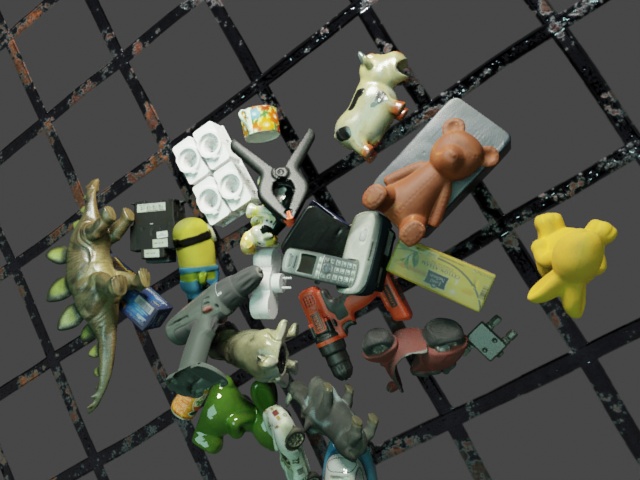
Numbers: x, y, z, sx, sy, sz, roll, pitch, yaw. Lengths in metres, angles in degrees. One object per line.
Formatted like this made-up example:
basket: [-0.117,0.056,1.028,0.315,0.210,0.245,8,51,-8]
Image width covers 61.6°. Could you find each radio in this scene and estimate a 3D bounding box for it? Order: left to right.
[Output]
radio: [0.210,-0.126,0.944,0.131,0.073,0.229,45,100,16]

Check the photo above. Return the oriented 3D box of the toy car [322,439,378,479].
toy car: [0.051,0.435,0.958,0.109,0.103,0.161,-2,89,18]

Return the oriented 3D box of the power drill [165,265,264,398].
power drill: [-0.197,0.163,0.966,0.232,0.086,0.207,-30,42,25]

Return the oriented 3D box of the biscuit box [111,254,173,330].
biscuit box: [-0.411,0.108,1.148,0.203,0.063,0.059,37,99,16]

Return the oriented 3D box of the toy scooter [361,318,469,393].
toy scooter: [0.164,0.207,0.933,0.184,0.075,0.135,-6,118,-2]

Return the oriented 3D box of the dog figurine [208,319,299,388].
dog figurine: [-0.148,0.207,1.003,0.191,0.172,0.121,0,77,12]

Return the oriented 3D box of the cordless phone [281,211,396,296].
cordless phone: [0.029,0.016,0.938,0.184,0.088,0.146,11,81,23]

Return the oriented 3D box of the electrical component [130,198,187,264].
electrical component: [-0.338,-0.017,1.131,0.115,0.058,0.134,-2,88,21]

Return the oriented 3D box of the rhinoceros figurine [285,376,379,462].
rhinoceros figurine: [0.017,0.313,0.970,0.191,0.073,0.112,34,104,37]

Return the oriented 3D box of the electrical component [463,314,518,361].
electrical component: [0.290,0.176,0.929,0.063,0.021,0.094,46,101,14]

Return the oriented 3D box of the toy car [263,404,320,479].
toy car: [-0.052,0.383,0.971,0.056,0.074,0.201,-25,119,-19]

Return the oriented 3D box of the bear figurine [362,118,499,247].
bear figurine: [0.180,-0.096,0.849,0.196,0.132,0.120,-45,82,19]

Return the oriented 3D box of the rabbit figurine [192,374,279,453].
rabbit figurine: [-0.135,0.333,1.036,0.170,0.121,0.159,21,91,-1]

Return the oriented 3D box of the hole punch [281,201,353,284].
hole punch: [-0.002,-0.003,1.012,0.116,0.092,0.142,33,97,-9]

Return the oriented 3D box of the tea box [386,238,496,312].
tea box: [0.209,0.056,0.922,0.170,0.098,0.068,23,95,19]

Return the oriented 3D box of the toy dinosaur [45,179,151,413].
toy dinosaur: [-0.446,0.095,1.077,0.199,0.105,0.471,-20,71,22]

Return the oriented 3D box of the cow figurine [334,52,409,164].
cow figurine: [0.095,-0.254,0.984,0.127,0.085,0.195,35,100,10]

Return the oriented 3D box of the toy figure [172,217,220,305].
toy figure: [-0.248,0.044,1.078,0.082,0.089,0.180,-1,90,26]

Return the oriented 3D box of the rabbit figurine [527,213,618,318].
rabbit figurine: [0.380,0.030,0.827,0.122,0.173,0.162,23,91,14]

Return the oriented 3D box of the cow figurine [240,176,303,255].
cow figurine: [-0.090,-0.043,1.031,0.098,0.068,0.167,15,78,12]
